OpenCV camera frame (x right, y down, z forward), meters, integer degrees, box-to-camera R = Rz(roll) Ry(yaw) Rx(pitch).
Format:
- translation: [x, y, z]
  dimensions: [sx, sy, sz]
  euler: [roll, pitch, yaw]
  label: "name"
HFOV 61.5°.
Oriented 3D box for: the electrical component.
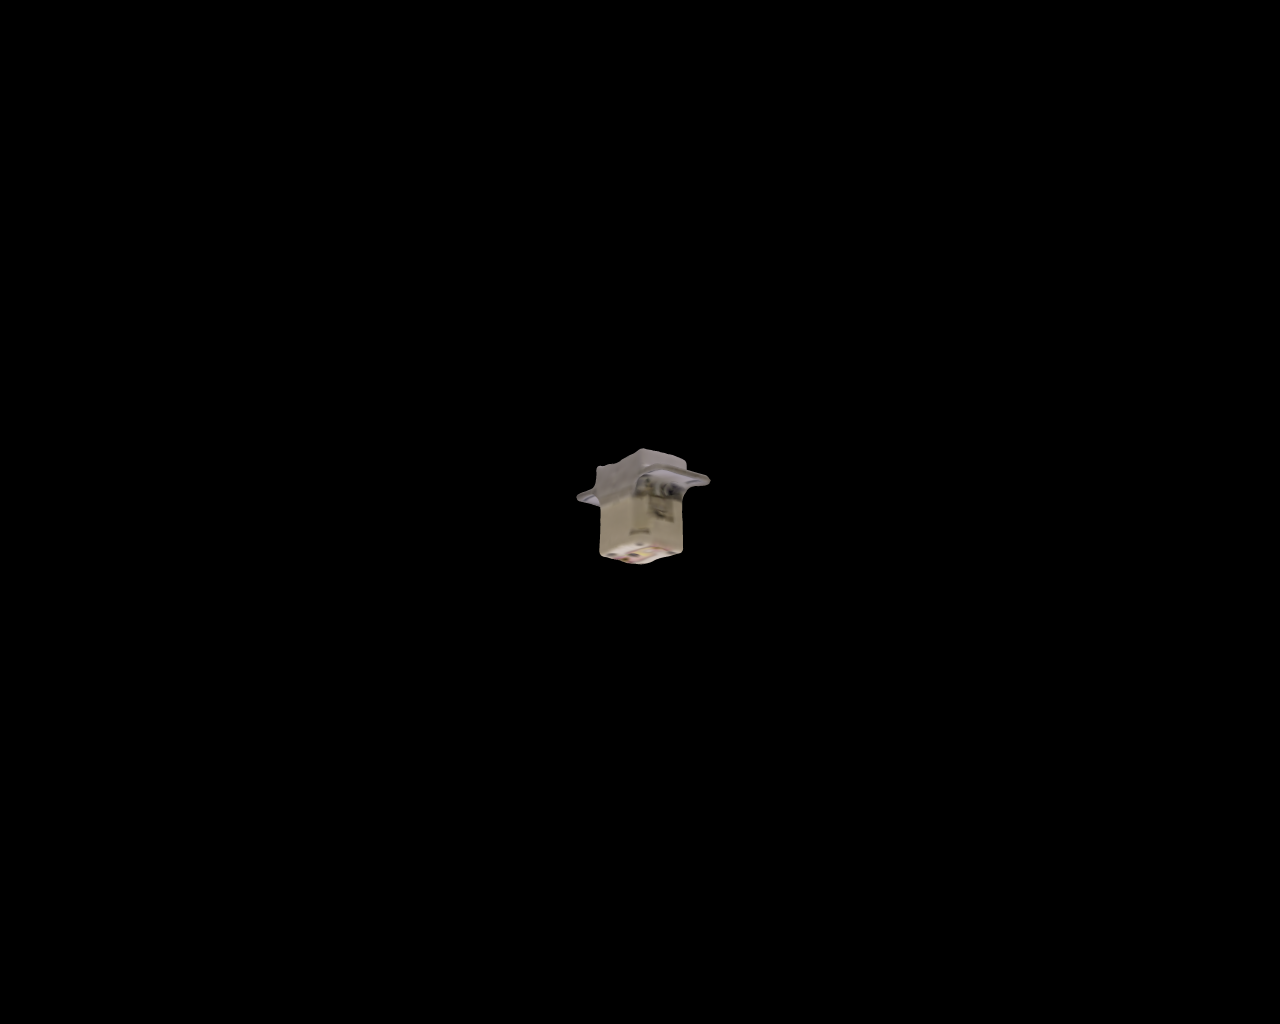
- translation: [0.001, -0.003, 0.650]
  dimensions: [0.042, 0.064, 0.081]
  euler: [14, -22, -38]
  label: "electrical component"
